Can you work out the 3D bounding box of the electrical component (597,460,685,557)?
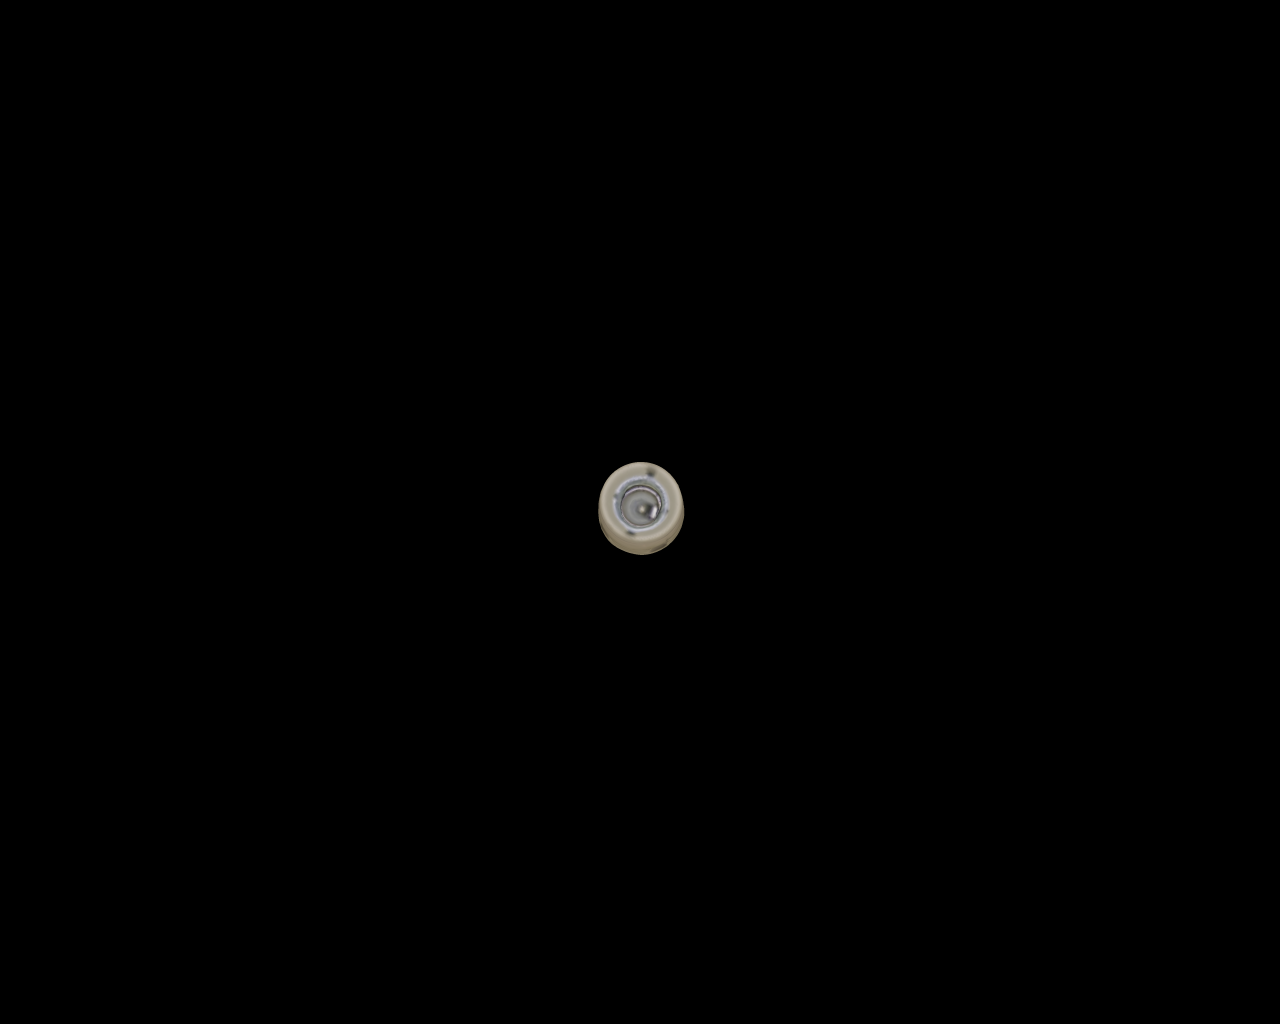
[{"bbox_3d":[0.001,-0.003,0.650,0.055,0.055,0.047,0,-9,0],"label":"electrical component"}]
